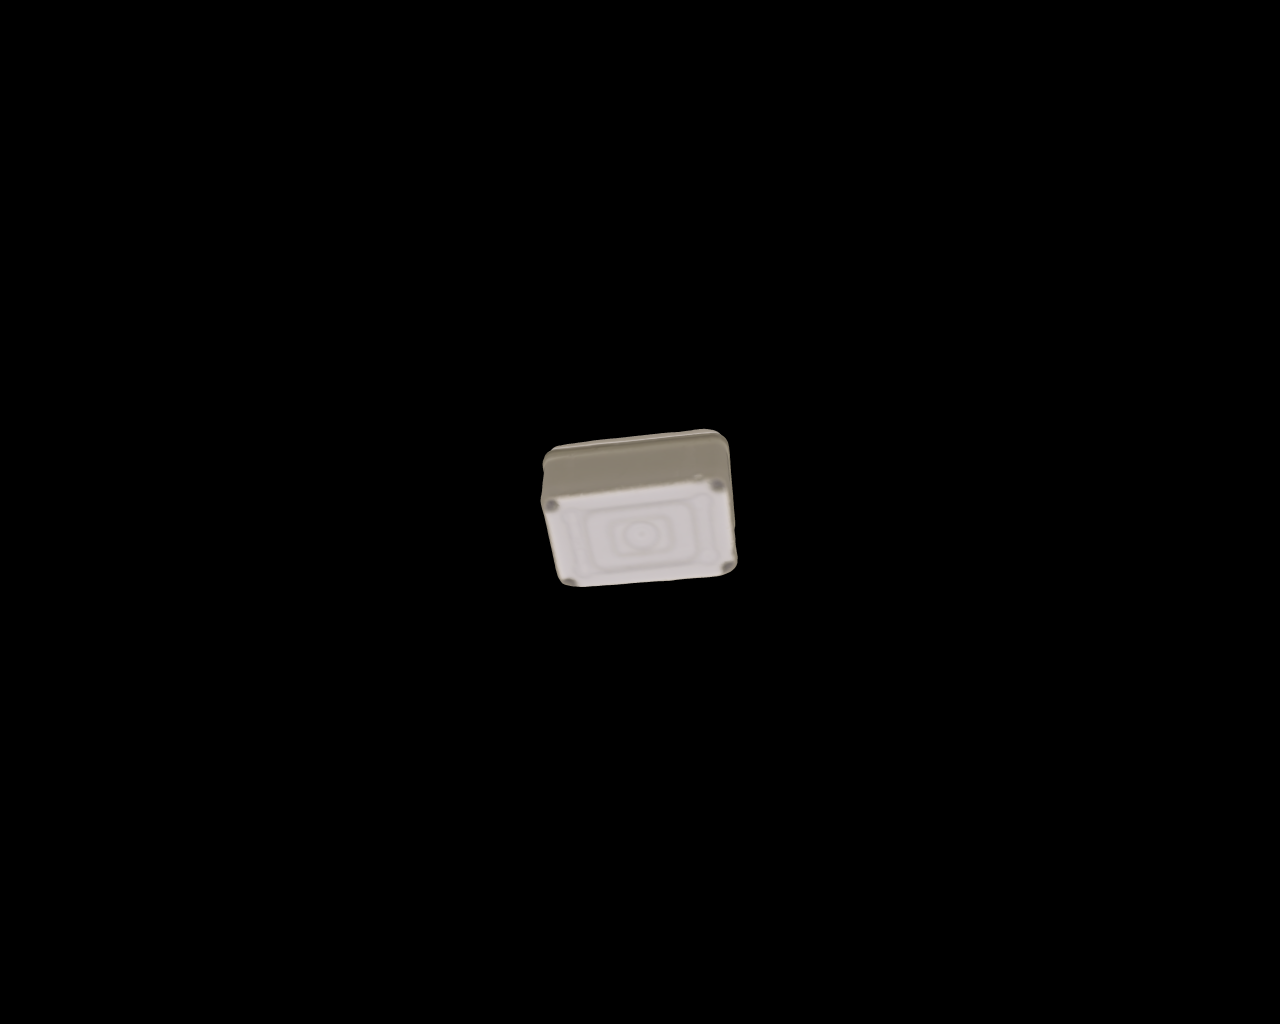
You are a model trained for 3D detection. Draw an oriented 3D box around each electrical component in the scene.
[{"bbox_3d":[0.001,-0.003,0.650,0.113,0.078,0.057,-5,37,4],"label":"electrical component"}]
